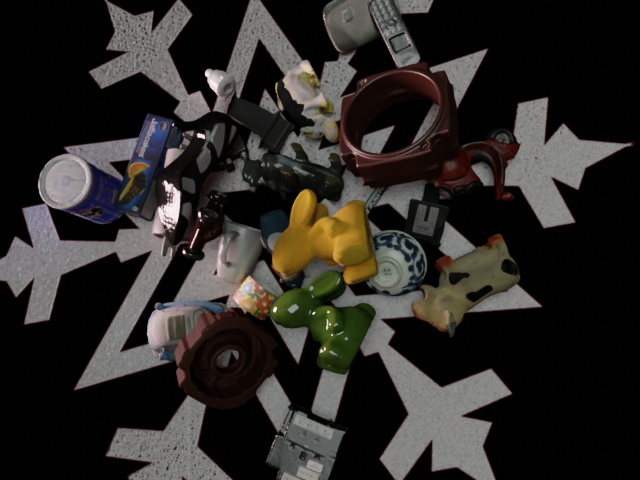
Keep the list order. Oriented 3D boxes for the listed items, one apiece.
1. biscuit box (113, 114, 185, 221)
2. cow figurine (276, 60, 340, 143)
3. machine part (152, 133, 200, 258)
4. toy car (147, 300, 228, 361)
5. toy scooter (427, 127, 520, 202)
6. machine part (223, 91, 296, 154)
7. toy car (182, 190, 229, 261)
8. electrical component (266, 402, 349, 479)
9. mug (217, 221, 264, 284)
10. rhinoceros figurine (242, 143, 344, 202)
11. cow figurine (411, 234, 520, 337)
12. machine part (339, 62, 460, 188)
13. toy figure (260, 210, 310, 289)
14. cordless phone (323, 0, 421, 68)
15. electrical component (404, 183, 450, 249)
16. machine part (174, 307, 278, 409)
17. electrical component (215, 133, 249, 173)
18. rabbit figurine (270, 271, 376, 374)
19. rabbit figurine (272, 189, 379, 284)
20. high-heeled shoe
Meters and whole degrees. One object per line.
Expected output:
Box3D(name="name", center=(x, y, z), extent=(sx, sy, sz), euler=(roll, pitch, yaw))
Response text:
Box3D(name="biscuit box", center=(-0.336, -0.143, 1.062), extent=(0.063, 0.059, 0.202), euler=(17, 83, 11))
Box3D(name="cow figurine", center=(-0.025, -0.249, 1.031), extent=(0.098, 0.068, 0.167), euler=(-25, 74, 9))
Box3D(name="machine part", center=(-0.270, -0.085, 1.034), extent=(0.079, 0.079, 0.243), euler=(5, 80, 9))
Box3D(name="toy car", center=(-0.247, 0.163, 0.974), extent=(0.162, 0.103, 0.109), euler=(-8, 80, 9))
Box3D(name="toy scooter", center=(0.276, -0.120, 0.959), extent=(0.184, 0.075, 0.135), euler=(-15, 73, 2))
Box3D(name="machine part", center=(-0.124, -0.230, 1.045), extent=(0.139, 0.039, 0.084), euler=(32, 78, -2))
Box3D(name="toy car", center=(-0.198, -0.027, 0.958), extent=(0.053, 0.202, 0.089), euler=(25, 103, -12))
Box3D(name="electrical component", center=(-0.025, 0.365, 0.928), extent=(0.115, 0.058, 0.134), euler=(22, 84, 13))
Box3D(name="mug", center=(-0.151, 0.026, 0.986), extent=(0.081, 0.109, 0.107), euler=(16, 94, 11))
Box3D(name="rhinoceros figurine", center=(-0.048, -0.120, 0.996), extent=(0.190, 0.112, 0.073), euler=(9, 65, -2))
Box3D(name="cow figurine", center=(0.249, 0.084, 0.927), extent=(0.195, 0.085, 0.127), euler=(-25, 71, 3))
Box3D(name="machine part", center=(0.138, -0.204, 0.951), extent=(0.202, 0.087, 0.201), euler=(-8, 62, 22))
Box3D(name="toy figure", center=(-0.066, 0.023, 0.970), extent=(0.064, 0.058, 0.154), euler=(-7, 109, 33))
Box3D(name="cordless phone", center=(0.101, -0.388, 1.032), extent=(0.147, 0.088, 0.184), euler=(-25, 82, 3))
Box3D(name="electrical component", center=(0.196, -0.048, 0.974), extent=(0.075, 0.047, 0.119), euler=(17, 85, 11))
Box3D(name="machine part", center=(-0.163, 0.204, 0.934), extent=(0.179, 0.056, 0.179), euler=(-8, 109, -23))
Box3D(name="electrical component", center=(-0.185, -0.180, 1.054), extent=(0.078, 0.045, 0.102), euler=(-20, 78, 6))
Box3D(name="rabbit figurine", center=(0.001, 0.130, 0.932), extent=(0.170, 0.121, 0.159), euler=(25, 78, 9))
Box3D(name="rabbit figurine", center=(-0.002, -0.003, 0.890), extent=(0.173, 0.121, 0.162), euler=(-18, 69, 13))
Box3D(name="high-heeled shoe", center=(-0.217, -0.115, 0.992), extent=(0.086, 0.145, 0.248), euler=(11, 98, 42))
